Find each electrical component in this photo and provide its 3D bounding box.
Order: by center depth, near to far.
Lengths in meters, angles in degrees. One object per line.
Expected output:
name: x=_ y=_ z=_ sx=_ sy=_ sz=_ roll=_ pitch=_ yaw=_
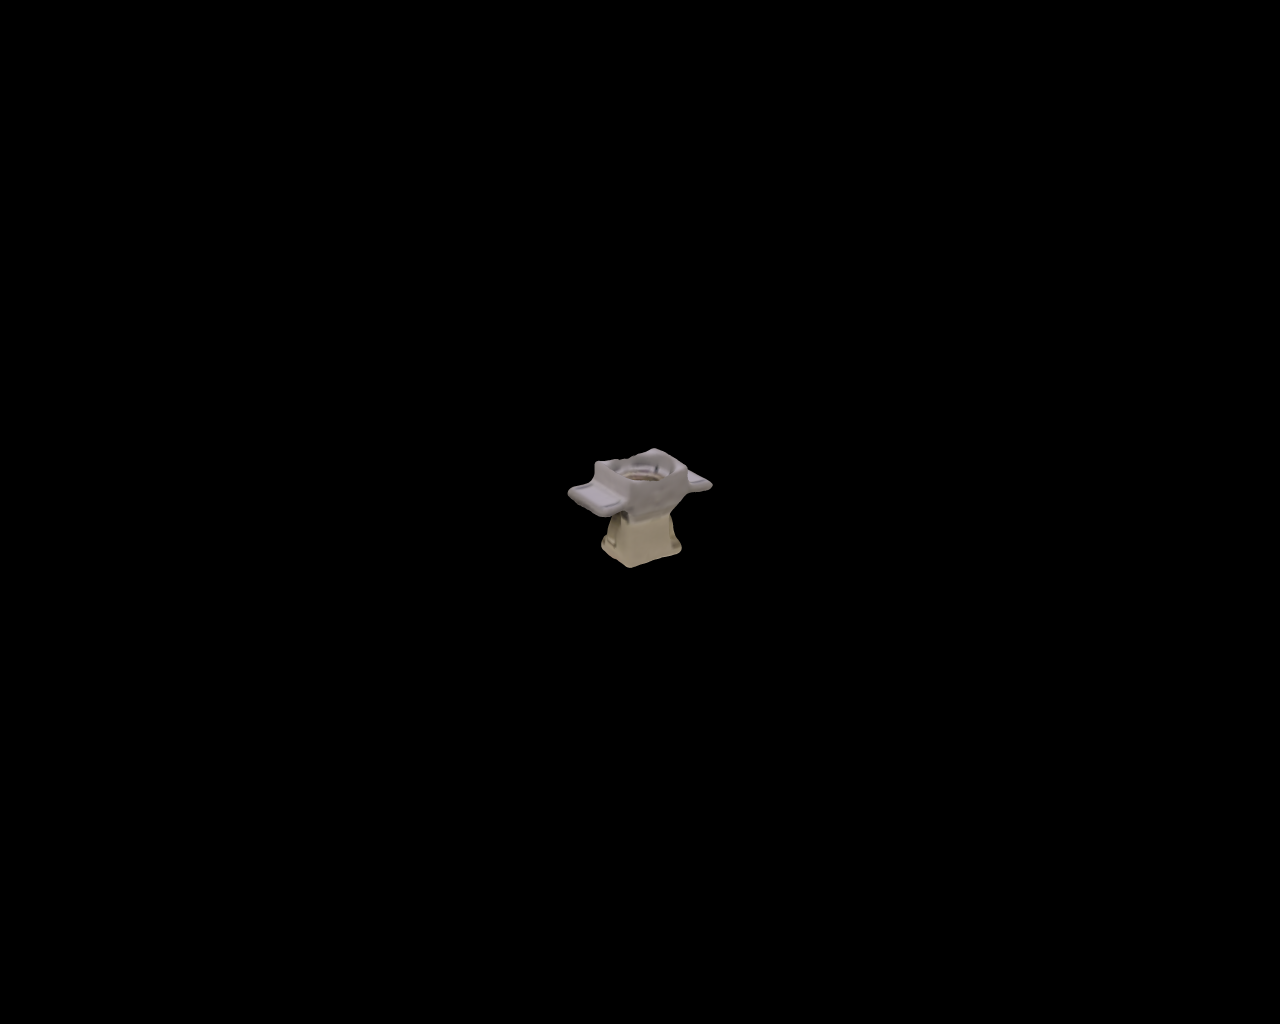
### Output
electrical component: x=0.001 y=-0.003 z=0.650 sx=0.081 sy=0.063 sz=0.042 roll=-14 pitch=27 yaw=-29
